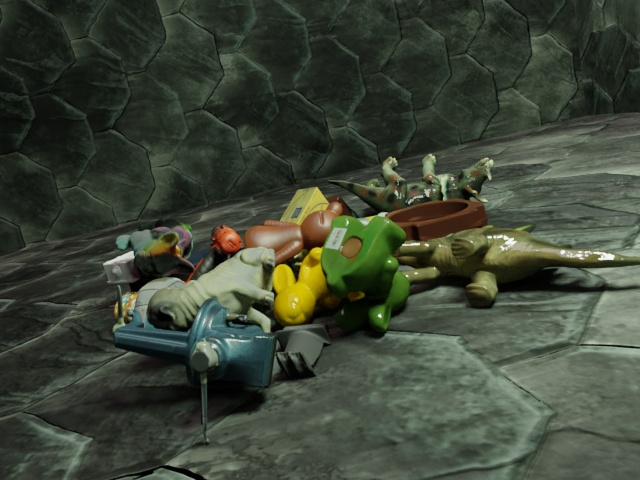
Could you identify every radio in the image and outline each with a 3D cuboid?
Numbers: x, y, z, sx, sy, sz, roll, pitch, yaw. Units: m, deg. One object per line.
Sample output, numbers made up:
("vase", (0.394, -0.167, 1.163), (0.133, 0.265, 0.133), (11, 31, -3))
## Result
("radio", (-0.327, 0.085, 1.267), (0.230, 0.073, 0.131), (-20, 15, -23))

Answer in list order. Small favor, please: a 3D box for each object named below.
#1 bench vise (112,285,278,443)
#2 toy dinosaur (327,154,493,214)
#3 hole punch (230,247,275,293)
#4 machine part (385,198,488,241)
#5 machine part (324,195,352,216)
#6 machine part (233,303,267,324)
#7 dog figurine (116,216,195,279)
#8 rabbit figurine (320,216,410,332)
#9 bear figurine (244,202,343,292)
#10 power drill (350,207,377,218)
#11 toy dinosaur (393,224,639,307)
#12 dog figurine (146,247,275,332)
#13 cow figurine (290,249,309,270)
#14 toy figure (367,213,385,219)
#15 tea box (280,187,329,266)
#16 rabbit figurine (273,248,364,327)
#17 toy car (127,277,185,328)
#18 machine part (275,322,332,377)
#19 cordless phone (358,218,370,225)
("bench vise", (-0.171, 0.140, 0.705), (0.241, 0.128, 0.223), (7, 8, 9))
("toy dinosaur", (0.221, -0.108, 1.328), (0.405, 0.131, 0.192), (-10, 42, 9))
("hole punch", (-0.135, 0.066, 1.129), (0.142, 0.092, 0.116), (-8, 16, 5))
("machine part", (0.237, -0.022, 1.145), (0.201, 0.087, 0.201), (-16, 12, -10))
("machine part", (-0.004, -0.045, 1.396), (0.179, 0.056, 0.179), (-27, 33, 19))
("machine part", (-0.176, 0.122, 0.936), (0.243, 0.079, 0.079), (-22, 16, -33))
("dog figurine", (-0.308, 0.018, 1.097), (0.191, 0.108, 0.219), (-31, 19, -38))
("rabbit figurine", (0.087, 0.063, 0.814), (0.121, 0.170, 0.159), (-5, 55, 38))
("bear figurine", (-0.042, 0.008, 1.028), (0.196, 0.131, 0.120), (-12, 50, 0))
("power drill", (0.175, -0.072, 1.448), (0.207, 0.085, 0.232), (-19, 18, -11))
("toy dinosaur", (0.280, 0.025, 0.863), (0.198, 0.105, 0.472), (-18, 18, -39))
("dog figurine", (-0.170, 0.072, 0.864), (0.191, 0.121, 0.172), (5, 32, -6))
("cow figurine", (0.000, -0.003, 1.115), (0.167, 0.068, 0.098), (-18, 46, 37))
("toy figure", (0.098, -0.017, 1.276), (0.180, 0.082, 0.089), (-16, 14, -4))
("tea box", (-0.039, -0.031, 1.273), (0.068, 0.098, 0.169), (-4, 49, 39))
("rabbit figurine", (-0.017, 0.078, 0.903), (0.173, 0.121, 0.163), (-43, 29, -29))
("toy car", (-0.284, 0.121, 0.995), (0.109, 0.102, 0.161), (-7, 15, 21))
("machine part", (-0.027, 0.150, 0.758), (0.084, 0.039, 0.139), (-3, 11, 4))
("cordless phone", (0.061, 0.023, 1.139), (0.147, 0.088, 0.184), (-13, 16, -3))
